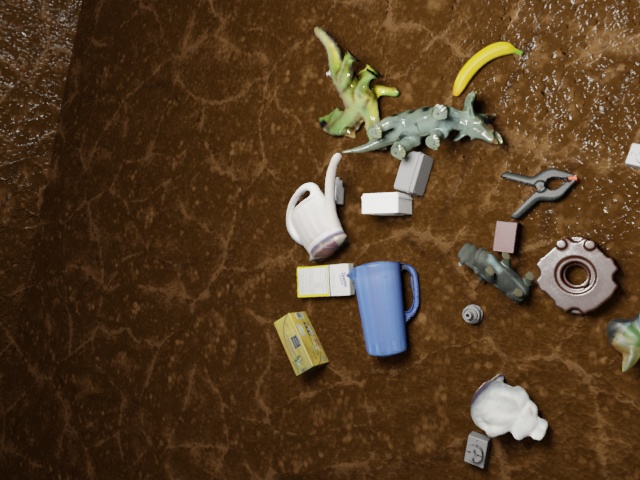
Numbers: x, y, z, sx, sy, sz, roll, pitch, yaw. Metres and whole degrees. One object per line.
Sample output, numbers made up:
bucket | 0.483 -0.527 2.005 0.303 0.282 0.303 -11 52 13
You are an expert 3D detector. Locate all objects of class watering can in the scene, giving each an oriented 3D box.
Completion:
watering can | 0.004 -0.074 1.475 0.341 0.105 0.227 -46 66 48

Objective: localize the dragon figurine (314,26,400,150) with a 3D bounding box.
dragon figurine | 0.072 -0.414 1.506 0.415 0.123 0.239 46 117 20

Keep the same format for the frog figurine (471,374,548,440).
frog figurine | 0.436 0.406 1.194 0.137 0.120 0.162 -46 51 -2
